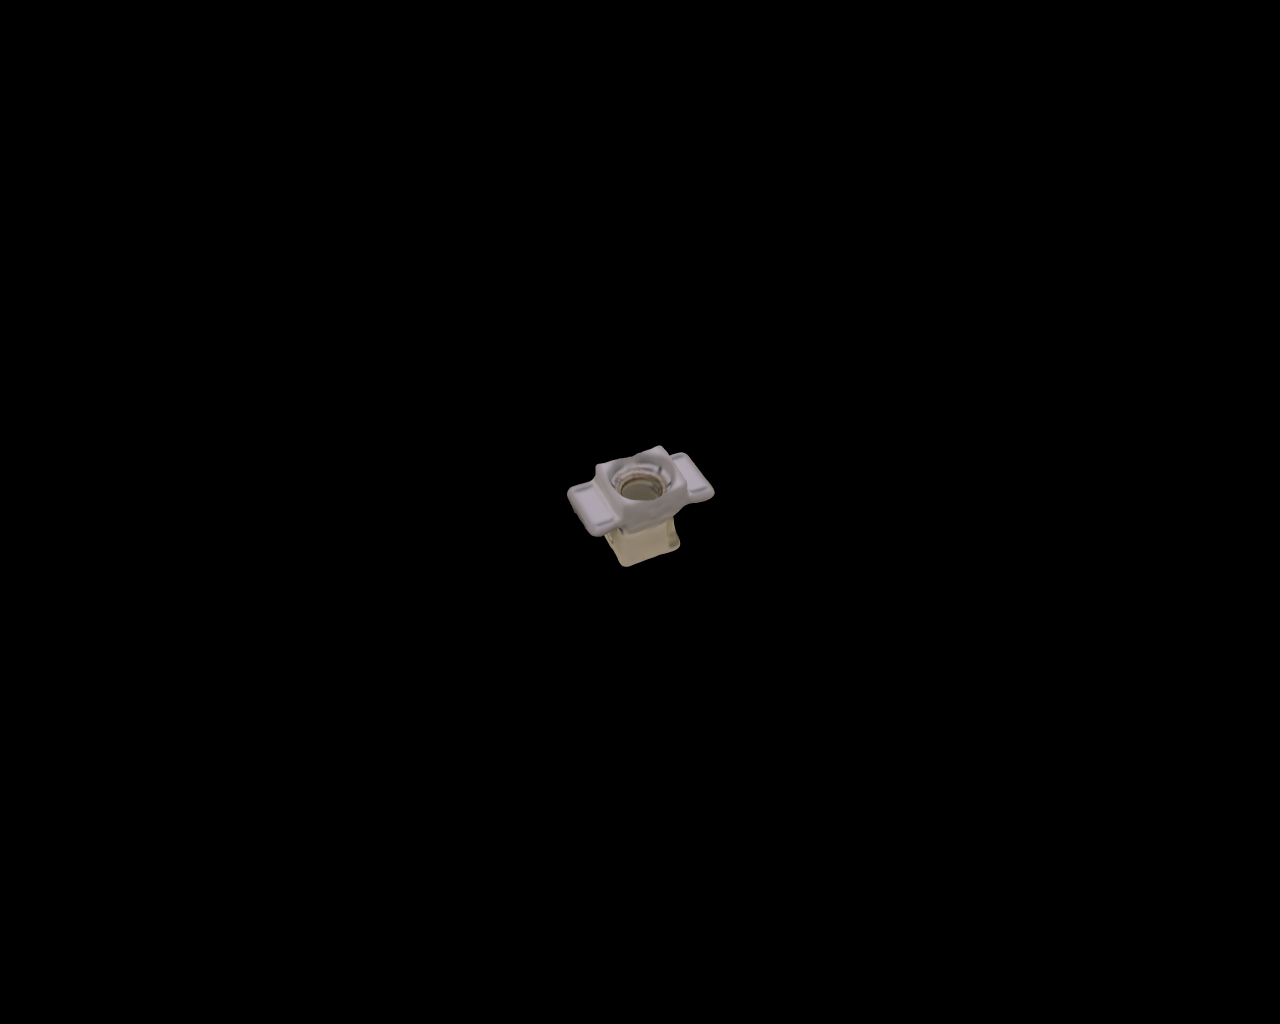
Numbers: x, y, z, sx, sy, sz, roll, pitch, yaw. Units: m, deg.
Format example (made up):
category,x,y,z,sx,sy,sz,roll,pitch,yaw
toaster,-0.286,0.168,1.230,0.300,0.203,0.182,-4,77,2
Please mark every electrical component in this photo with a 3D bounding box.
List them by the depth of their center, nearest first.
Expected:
category,x,y,z,sx,sy,sz,roll,pitch,yaw
electrical component,0.001,-0.003,0.650,0.081,0.063,0.042,-17,48,-16
